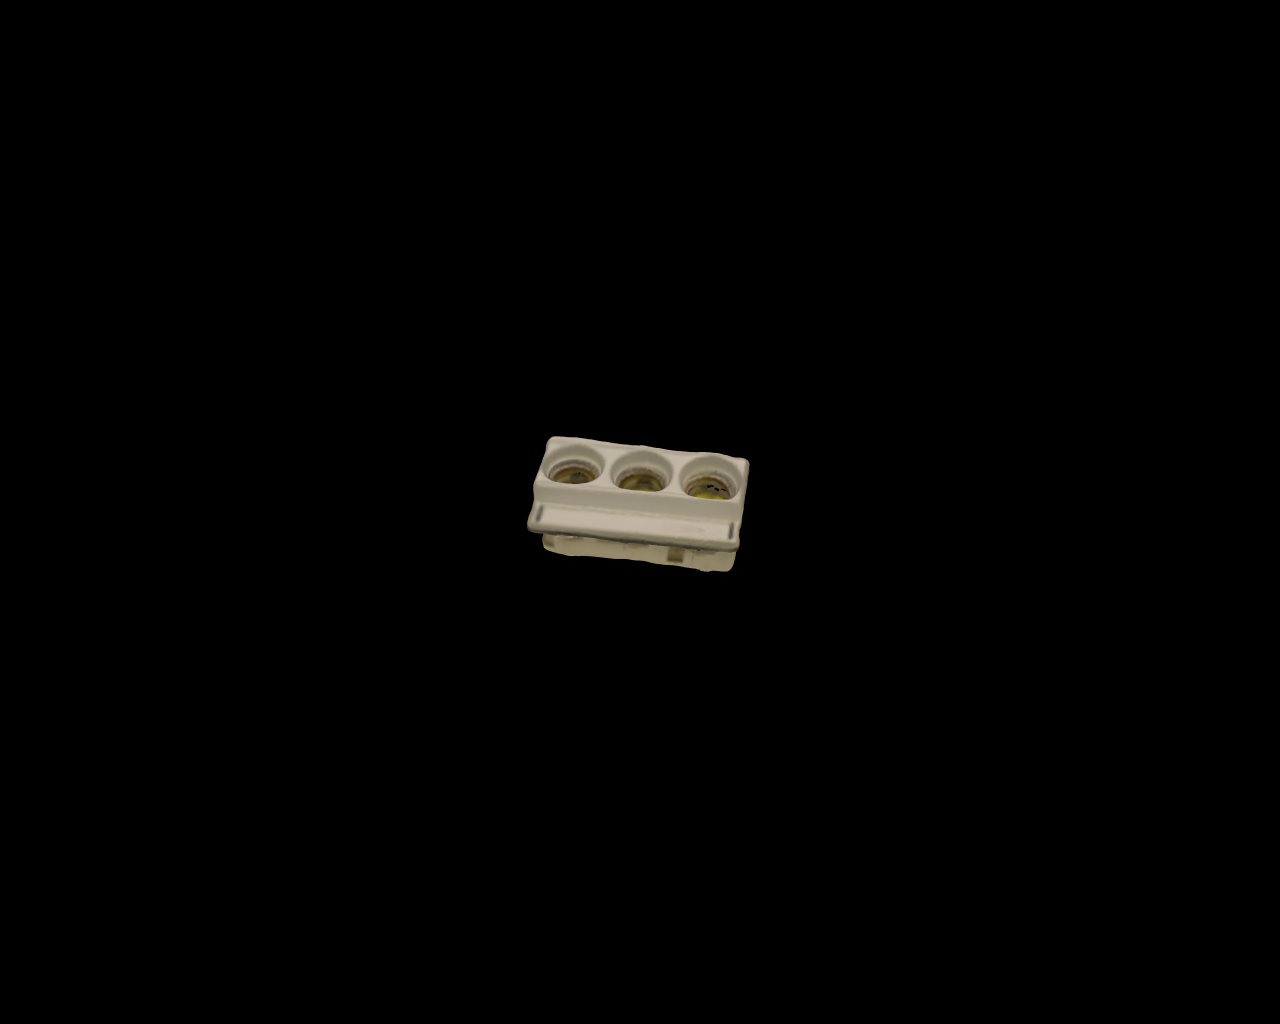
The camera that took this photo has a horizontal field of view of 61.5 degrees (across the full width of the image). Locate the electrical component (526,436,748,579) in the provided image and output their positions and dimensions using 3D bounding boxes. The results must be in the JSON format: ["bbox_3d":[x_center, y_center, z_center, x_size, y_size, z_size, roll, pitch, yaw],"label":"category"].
[{"bbox_3d":[0.001,-0.003,0.650,0.121,0.063,0.079,6,43,7],"label":"electrical component"}]
